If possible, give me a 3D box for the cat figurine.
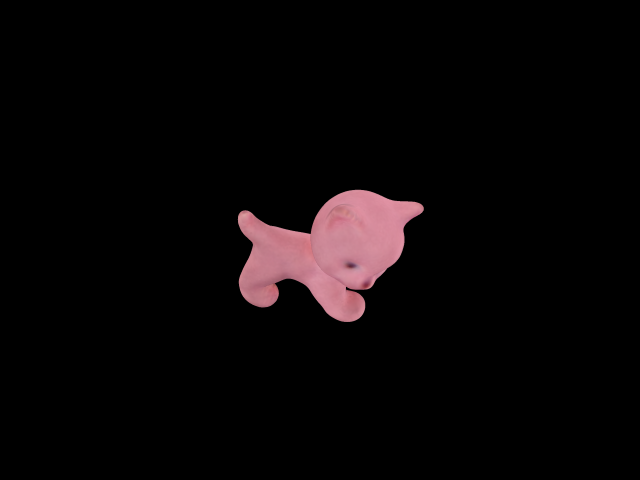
[{"bbox_3d":[0.004,0.001,0.400,0.127,0.118,0.067,7,58,5],"label":"cat figurine"}]
